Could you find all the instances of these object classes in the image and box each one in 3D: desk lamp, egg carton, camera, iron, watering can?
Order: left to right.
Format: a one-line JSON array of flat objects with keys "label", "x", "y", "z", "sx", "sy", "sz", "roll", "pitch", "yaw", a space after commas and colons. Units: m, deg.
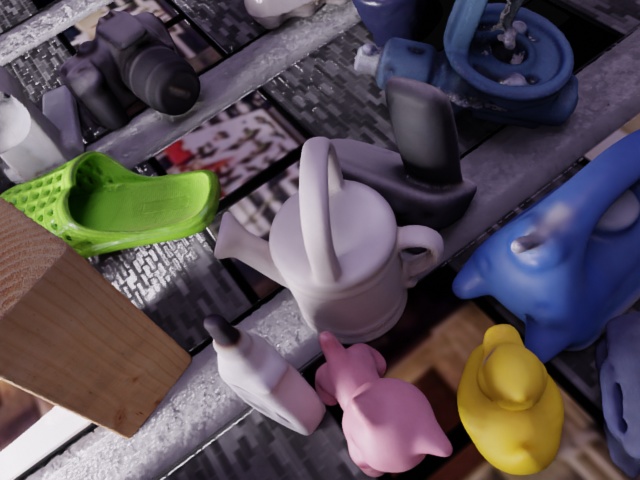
[{"label": "desk lamp", "x": -0.361, "y": -0.154, "z": 0.622, "sx": 0.118, "sy": 0.214, "sz": 0.203, "roll": -23, "pitch": 56, "yaw": -1}, {"label": "camera", "x": -0.221, "y": -0.202, "z": 0.686, "sx": 0.143, "sy": 0.101, "sz": 0.136, "roll": -43, "pitch": 59, "yaw": -14}, {"label": "egg carton", "x": -0.030, "y": -0.339, "z": 0.745, "sx": 0.150, "sy": 0.069, "sz": 0.107, "roll": -20, "pitch": 56, "yaw": 0}, {"label": "watering can", "x": 0.004, "y": 0.004, "z": 0.449, "sx": 0.173, "sy": 0.194, "sz": 0.100, "roll": -20, "pitch": 56, "yaw": 0}, {"label": "iron", "x": 0.226, "y": -0.030, "z": 0.450, "sx": 0.258, "sy": 0.142, "sz": 0.118, "roll": -40, "pitch": 58, "yaw": -12}]

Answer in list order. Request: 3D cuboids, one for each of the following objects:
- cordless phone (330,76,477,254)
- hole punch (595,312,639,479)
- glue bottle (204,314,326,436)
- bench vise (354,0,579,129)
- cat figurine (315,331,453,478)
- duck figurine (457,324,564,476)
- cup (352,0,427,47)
[{"label": "cordless phone", "x": 0.059, "y": -0.083, "z": 0.496, "sx": 0.147, "sy": 0.185, "sz": 0.094, "roll": 22, "pitch": 66, "yaw": 24}, {"label": "hole punch", "x": 0.248, "y": 0.102, "z": 0.393, "sx": 0.101, "sy": 0.091, "sz": 0.108, "roll": -1, "pitch": 59, "yaw": 13}, {"label": "glue bottle", "x": -0.046, "y": 0.094, "z": 0.418, "sx": 0.078, "sy": 0.173, "sz": 0.037, "roll": 23, "pitch": 67, "yaw": 25}, {"label": "bench vise", "x": 0.133, "y": -0.176, "z": 0.515, "sx": 0.207, "sy": 0.220, "sz": 0.121, "roll": -12, "pitch": 57, "yaw": 6}, {"label": "cat figurine", "x": 0.038, "y": 0.119, "z": 0.416, "sx": 0.067, "sy": 0.118, "sz": 0.127, "roll": -33, "pitch": 57, "yaw": -8}, {"label": "duck figurine", "x": 0.139, "y": 0.111, "z": 0.415, "sx": 0.077, "sy": 0.086, "sz": 0.104, "roll": -9, "pitch": 57, "yaw": 8}, {"label": "cup", "x": 0.075, "y": -0.273, "z": 0.664, "sx": 0.092, "sy": 0.095, "sz": 0.117, "roll": -38, "pitch": 58, "yaw": -11}]
